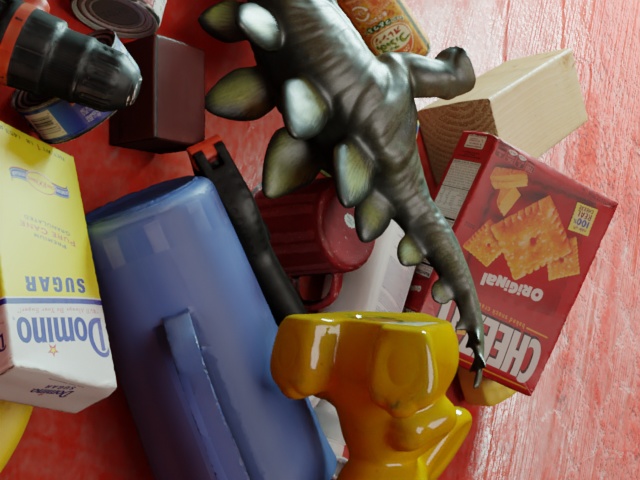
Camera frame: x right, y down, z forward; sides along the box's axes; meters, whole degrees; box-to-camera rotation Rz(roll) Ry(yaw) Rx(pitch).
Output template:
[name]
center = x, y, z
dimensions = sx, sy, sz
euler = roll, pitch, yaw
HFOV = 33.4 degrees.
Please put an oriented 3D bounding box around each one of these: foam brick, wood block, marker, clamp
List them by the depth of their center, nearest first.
[foam brick]
center = -0.123, -0.108, 0.804
dimensions = 0.051, 0.053, 0.078
euler = 5, 84, -50
[clamp]
center = -0.053, 0.005, 0.814
dimensions = 0.039, 0.120, 0.171
euler = -34, 124, -18
[marker]
center = 0.016, 0.205, 0.910
dimensions = 0.121, 0.020, 0.020
euler = 90, 12, -69
[wood block]
center = 0.203, -0.135, 1.166
dimensions = 0.205, 0.090, 0.091
euler = -34, 111, -47

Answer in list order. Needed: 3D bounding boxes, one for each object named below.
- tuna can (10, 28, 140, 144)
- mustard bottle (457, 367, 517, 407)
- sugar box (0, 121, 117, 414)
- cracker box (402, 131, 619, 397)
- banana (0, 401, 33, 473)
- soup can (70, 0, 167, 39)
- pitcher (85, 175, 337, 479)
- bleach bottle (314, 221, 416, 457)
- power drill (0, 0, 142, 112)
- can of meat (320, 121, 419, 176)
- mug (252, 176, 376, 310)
[tuna can]
center = -0.165, -0.104, 0.727
dimensions = 0.033, 0.086, 0.086
euler = 55, 48, -32
[mustard bottle]
center = 0.167, 0.071, 1.123
dimensions = 0.096, 0.058, 0.191
euler = -31, 109, -41
[sugar box]
center = -0.183, 0.014, 0.664
dimensions = 0.093, 0.048, 0.176
euler = 27, 38, -56
[cracker box]
center = 0.175, 0.024, 1.041
dimensions = 0.164, 0.072, 0.214
euler = 25, 88, -25
[banana]
center = -0.225, 0.126, 0.670
dimensions = 0.069, 0.037, 0.197
euler = 42, 56, -33
[soup can]
center = -0.139, -0.208, 0.783
dimensions = 0.068, 0.069, 0.102
euler = 28, 65, -45
[pitcher]
center = -0.086, 0.084, 0.761
dimensions = 0.144, 0.149, 0.243
euler = -33, 108, -45
[bleach bottle]
center = 0.031, 0.075, 0.954
dimensions = 0.102, 0.068, 0.250
euler = 48, 52, -53
[power drill]
center = -0.179, -0.180, 0.682
dimensions = 0.184, 0.057, 0.187
euler = 22, 58, -7
[can of meat]
center = 0.046, -0.091, 1.000
dimensions = 0.102, 0.058, 0.084
euler = 35, 58, -42
[mug]
center = -0.006, 0.001, 0.907
dimensions = 0.093, 0.082, 0.117
euler = 7, 80, -49
